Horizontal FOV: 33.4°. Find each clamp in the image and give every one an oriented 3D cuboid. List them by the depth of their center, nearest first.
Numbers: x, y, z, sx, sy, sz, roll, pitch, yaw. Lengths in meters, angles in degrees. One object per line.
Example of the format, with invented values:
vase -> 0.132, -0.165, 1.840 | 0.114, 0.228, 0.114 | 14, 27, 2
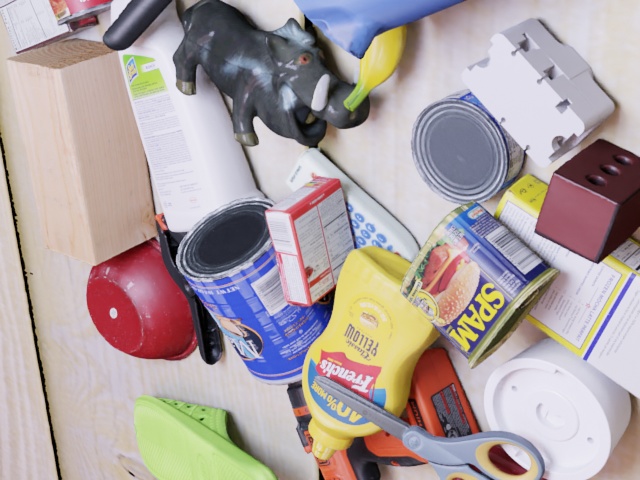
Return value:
clamp -> -0.109, -0.264, 0.900 | 0.210, 0.036, 0.164 | -13, 77, 34
clamp -> -0.112, 0.045, 1.087 | 0.120, 0.039, 0.171 | -16, 101, 45

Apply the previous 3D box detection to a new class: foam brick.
foam brick -> 0.194, -0.028, 0.742 | 0.053, 0.078, 0.051 | 29, 128, 25

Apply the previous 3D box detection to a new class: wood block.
wood block -> -0.241, -0.092, 1.094 | 0.090, 0.090, 0.206 | 16, 122, 37

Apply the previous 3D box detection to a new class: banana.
banana -> 0.022, -0.203, 0.817 | 0.037, 0.069, 0.198 | -172, 63, -84

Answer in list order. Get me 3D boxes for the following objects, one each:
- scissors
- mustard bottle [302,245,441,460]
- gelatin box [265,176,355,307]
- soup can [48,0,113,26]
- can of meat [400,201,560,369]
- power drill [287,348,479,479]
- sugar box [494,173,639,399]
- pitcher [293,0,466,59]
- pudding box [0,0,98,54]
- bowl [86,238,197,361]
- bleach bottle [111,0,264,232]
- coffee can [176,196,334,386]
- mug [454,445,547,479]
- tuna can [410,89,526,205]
scissors -> 0.095, 0.153, 0.854 | 0.202, 0.016, 0.096 | 44, 115, 5
mustard bottle -> 0.035, 0.107, 0.905 | 0.096, 0.058, 0.192 | 33, 115, 24
gelatin box -> -0.006, 0.001, 0.896 | 0.030, 0.073, 0.089 | 7, 121, 38
soup can -> -0.235, -0.263, 1.012 | 0.069, 0.068, 0.102 | -8, 106, 44
can of meat -> 0.115, 0.032, 0.795 | 0.084, 0.057, 0.102 | 45, 138, 17
power drill -> 0.047, 0.153, 0.991 | 0.188, 0.057, 0.184 | -21, 93, 48
sugar box -> 0.202, 0.036, 0.794 | 0.176, 0.048, 0.093 | 35, 132, 20
pitcher -> 0.096, -0.230, 0.683 | 0.243, 0.144, 0.149 | -12, 116, 35
pudding box -> -0.285, -0.246, 1.089 | 0.114, 0.039, 0.090 | -6, 109, 46
bowl -> -0.207, 0.072, 1.178 | 0.162, 0.055, 0.162 | 21, 124, 33
bleach bottle -> -0.133, -0.136, 0.994 | 0.103, 0.067, 0.251 | -6, 105, 42
coffee can -> -0.050, 0.047, 0.954 | 0.103, 0.102, 0.140 | 6, 139, 40
mug -> 0.158, 0.229, 0.916 | 0.082, 0.093, 0.117 | 26, 156, 24
tuna can -> 0.114, -0.072, 0.822 | 0.086, 0.033, 0.086 | 21, 125, 33
